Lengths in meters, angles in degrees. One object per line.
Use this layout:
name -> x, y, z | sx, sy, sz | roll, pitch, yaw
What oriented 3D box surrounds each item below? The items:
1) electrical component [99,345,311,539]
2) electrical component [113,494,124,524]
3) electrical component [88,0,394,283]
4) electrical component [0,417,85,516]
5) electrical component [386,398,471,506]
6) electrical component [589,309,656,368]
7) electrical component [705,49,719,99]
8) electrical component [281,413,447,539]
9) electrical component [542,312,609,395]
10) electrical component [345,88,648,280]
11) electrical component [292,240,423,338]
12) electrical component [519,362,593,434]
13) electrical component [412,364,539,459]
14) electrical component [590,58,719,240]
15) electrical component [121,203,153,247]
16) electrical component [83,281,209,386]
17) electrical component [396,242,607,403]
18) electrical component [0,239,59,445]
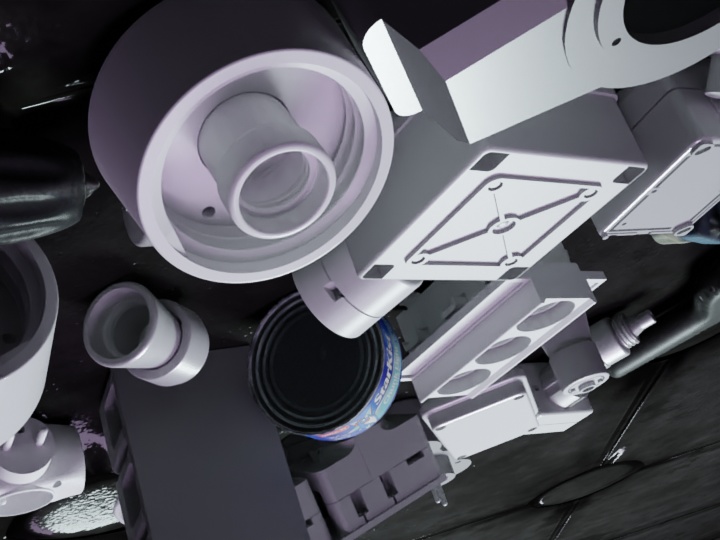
electrical component -> -0.093, 0.129, 0.637 | 0.089, 0.150, 0.061 | -6, 150, -26
electrical component -> -0.137, 0.131, 0.707 | 0.044, 0.065, 0.044 | -3, 137, -3
electrical component -> -0.039, -0.045, 0.397 | 0.108, 0.060, 0.108 | -17, 134, -19
electrical component -> -0.206, 0.114, 0.649 | 0.077, 0.044, 0.079 | -5, 151, -29
electrical component -> 0.055, 0.159, 0.888 | 0.052, 0.073, 0.138 | -26, 154, 12
electrical component -> 0.196, 0.050, 0.819 | 0.061, 0.035, 0.035 | -34, 151, 21
electrical component -> 0.175, -0.096, 0.476 | 0.077, 0.079, 0.043 | 4, -173, -40
electrical component -> -0.048, 0.161, 0.751 | 0.186, 0.060, 0.105 | -26, -174, -31
electrical component -> 0.148, 0.055, 0.759 | 0.044, 0.065, 0.044 | -16, 154, -8
electrical component -> 0.059, -0.044, 0.513 | 0.109, 0.056, 0.108 | 1, 148, -36
electrical component -> 0.000, 0.000, 0.561 | 0.047, 0.055, 0.055 | -37, 150, 25
electrical component -> 0.158, 0.094, 0.863 | 0.066, 0.047, 0.077 | 3, 147, -38
electrical component -> 0.085, 0.092, 0.797 | 0.078, 0.057, 0.113 | -22, 154, 5
electrical component -> 0.150, -0.059, 0.540 | 0.062, 0.061, 0.096 | -3, 150, -30
electrical component -> -0.067, -0.032, 0.466 | 0.078, 0.040, 0.040 | -5, 151, -28
electrical component -> -0.110, 0.035, 0.561 | 0.045, 0.045, 0.055 | -27, 154, 14
electrical component -> 0.076, 0.024, 0.649 | 0.079, 0.063, 0.121 | 1, 148, -36
electrical component -> -0.170, 0.016, 0.417 | 0.108, 0.108, 0.060 | -2, 143, -32
